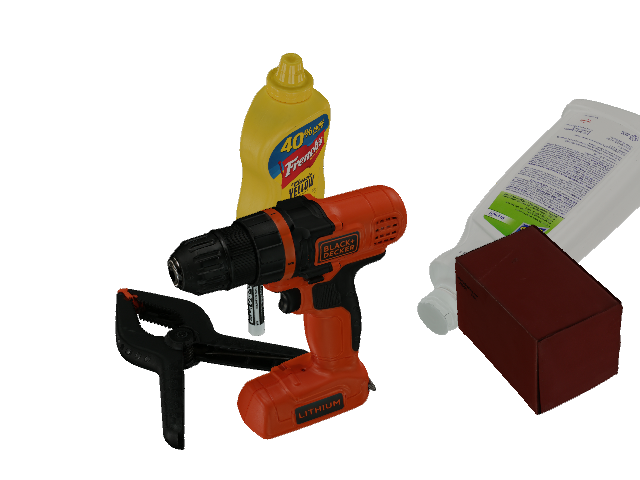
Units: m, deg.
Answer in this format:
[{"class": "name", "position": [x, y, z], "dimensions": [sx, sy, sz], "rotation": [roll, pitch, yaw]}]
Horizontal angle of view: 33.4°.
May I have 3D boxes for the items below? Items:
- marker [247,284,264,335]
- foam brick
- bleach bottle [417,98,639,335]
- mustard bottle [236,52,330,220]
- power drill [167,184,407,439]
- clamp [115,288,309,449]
[{"class": "marker", "position": [-0.073, 0.054, 1.198], "dimensions": [0.020, 0.121, 0.020], "rotation": [0, 32, 0]}, {"class": "foam brick", "position": [0.111, 0.039, 0.549], "dimensions": [0.051, 0.053, 0.078], "rotation": [-21, 40, -15]}, {"class": "bleach bottle", "position": [0.161, -0.015, 0.819], "dimensions": [0.250, 0.068, 0.103], "rotation": [-38, 43, -28]}, {"class": "mustard bottle", "position": [-0.032, -0.087, 0.975], "dimensions": [0.058, 0.192, 0.096], "rotation": [36, 51, 28]}, {"class": "power drill", "position": [-0.023, 0.057, 0.792], "dimensions": [0.184, 0.188, 0.057], "rotation": [-15, 38, -25]}, {"class": "clamp", "position": [-0.119, 0.101, 1.008], "dimensions": [0.164, 0.036, 0.210], "rotation": [-20, 40, -31]}]
